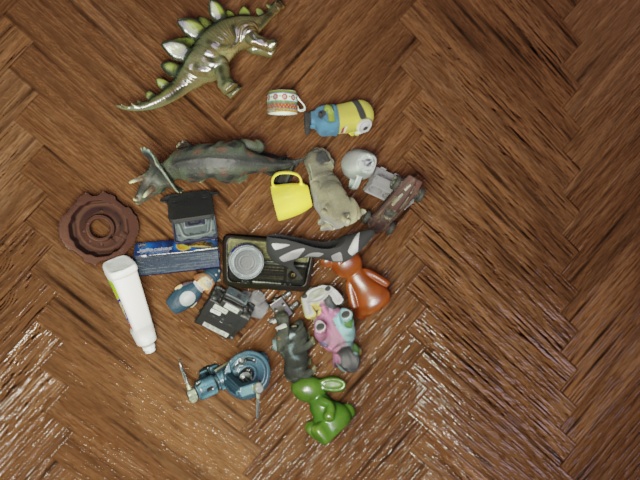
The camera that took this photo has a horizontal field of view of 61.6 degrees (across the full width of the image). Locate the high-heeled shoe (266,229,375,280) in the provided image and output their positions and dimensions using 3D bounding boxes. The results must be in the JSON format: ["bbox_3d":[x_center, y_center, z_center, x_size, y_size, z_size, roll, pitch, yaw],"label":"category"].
[{"bbox_3d":[-0.003,-0.004,1.291,0.249,0.086,0.145,-31,111,3],"label":"high-heeled shoe"}]

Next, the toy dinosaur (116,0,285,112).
[{"bbox_3d":[-0.261,-0.429,1.271,0.198,0.105,0.471,44,78,-4],"label":"toy dinosaur"}]

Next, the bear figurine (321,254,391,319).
[{"bbox_3d":[0.094,0.102,1.399,0.120,0.132,0.196,-39,83,-6],"label":"bear figurine"}]

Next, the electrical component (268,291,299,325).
[{"bbox_3d":[-0.103,0.177,1.401,0.094,0.021,0.063,-36,101,-4],"label":"electrical component"}]

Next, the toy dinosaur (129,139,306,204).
[{"bbox_3d":[-0.245,-0.174,1.232,0.405,0.192,0.131,-8,105,8],"label":"toy dinosaur"}]

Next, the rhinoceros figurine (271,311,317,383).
[{"bbox_3d":[-0.071,0.271,1.382,0.112,0.073,0.190,-13,106,-10],"label":"rhinoceros figurine"}]

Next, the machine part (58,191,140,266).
[{"bbox_3d":[-0.523,-0.029,1.284,0.179,0.056,0.179,-1,96,-12],"label":"machine part"}]

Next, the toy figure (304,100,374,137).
[{"bbox_3d":[0.048,-0.306,1.351,0.180,0.082,0.089,-3,99,-8],"label":"toy figure"}]

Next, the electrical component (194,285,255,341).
[{"bbox_3d":[-0.231,0.176,1.329,0.115,0.058,0.134,30,126,-14],"label":"electrical component"}]

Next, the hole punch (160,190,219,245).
[{"bbox_3d":[-0.308,-0.056,1.304,0.142,0.116,0.092,-10,134,-8],"label":"hole punch"}]

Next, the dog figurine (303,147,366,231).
[{"bbox_3d":[0.023,-0.131,1.322,0.121,0.172,0.190,-26,107,-18],"label":"dog figurine"}]

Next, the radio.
[{"bbox_3d":[-0.133,0.058,1.356,0.230,0.073,0.131,5,95,-11],"label":"radio"}]

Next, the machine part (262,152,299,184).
[{"bbox_3d":[-0.130,-0.188,1.351,0.139,0.039,0.084,24,96,-14],"label":"machine part"}]

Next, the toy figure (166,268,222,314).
[{"bbox_3d":[-0.309,0.122,1.341,0.154,0.058,0.064,-38,140,-6],"label":"toy figure"}]

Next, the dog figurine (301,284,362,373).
[{"bbox_3d":[0.040,0.241,1.400,0.108,0.192,0.219,-27,134,-7],"label":"dog figurine"}]

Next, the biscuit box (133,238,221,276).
[{"bbox_3d":[-0.348,0.038,1.313,0.203,0.059,0.062,-5,123,-10],"label":"biscuit box"}]

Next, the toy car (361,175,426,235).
[{"bbox_3d":[0.185,-0.084,1.361,0.089,0.053,0.202,28,133,-13],"label":"toy car"}]

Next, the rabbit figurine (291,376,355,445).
[{"bbox_3d":[0.004,0.420,1.403,0.159,0.121,0.170,-38,86,-9],"label":"rabbit figurine"}]

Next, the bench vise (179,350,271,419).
[{"bbox_3d":[-0.208,0.340,1.299,0.224,0.241,0.128,-9,94,-26],"label":"bench vise"}]

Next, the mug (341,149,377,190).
[{"bbox_3d":[0.099,-0.181,1.359,0.081,0.107,0.109,22,89,-11],"label":"mug"}]
